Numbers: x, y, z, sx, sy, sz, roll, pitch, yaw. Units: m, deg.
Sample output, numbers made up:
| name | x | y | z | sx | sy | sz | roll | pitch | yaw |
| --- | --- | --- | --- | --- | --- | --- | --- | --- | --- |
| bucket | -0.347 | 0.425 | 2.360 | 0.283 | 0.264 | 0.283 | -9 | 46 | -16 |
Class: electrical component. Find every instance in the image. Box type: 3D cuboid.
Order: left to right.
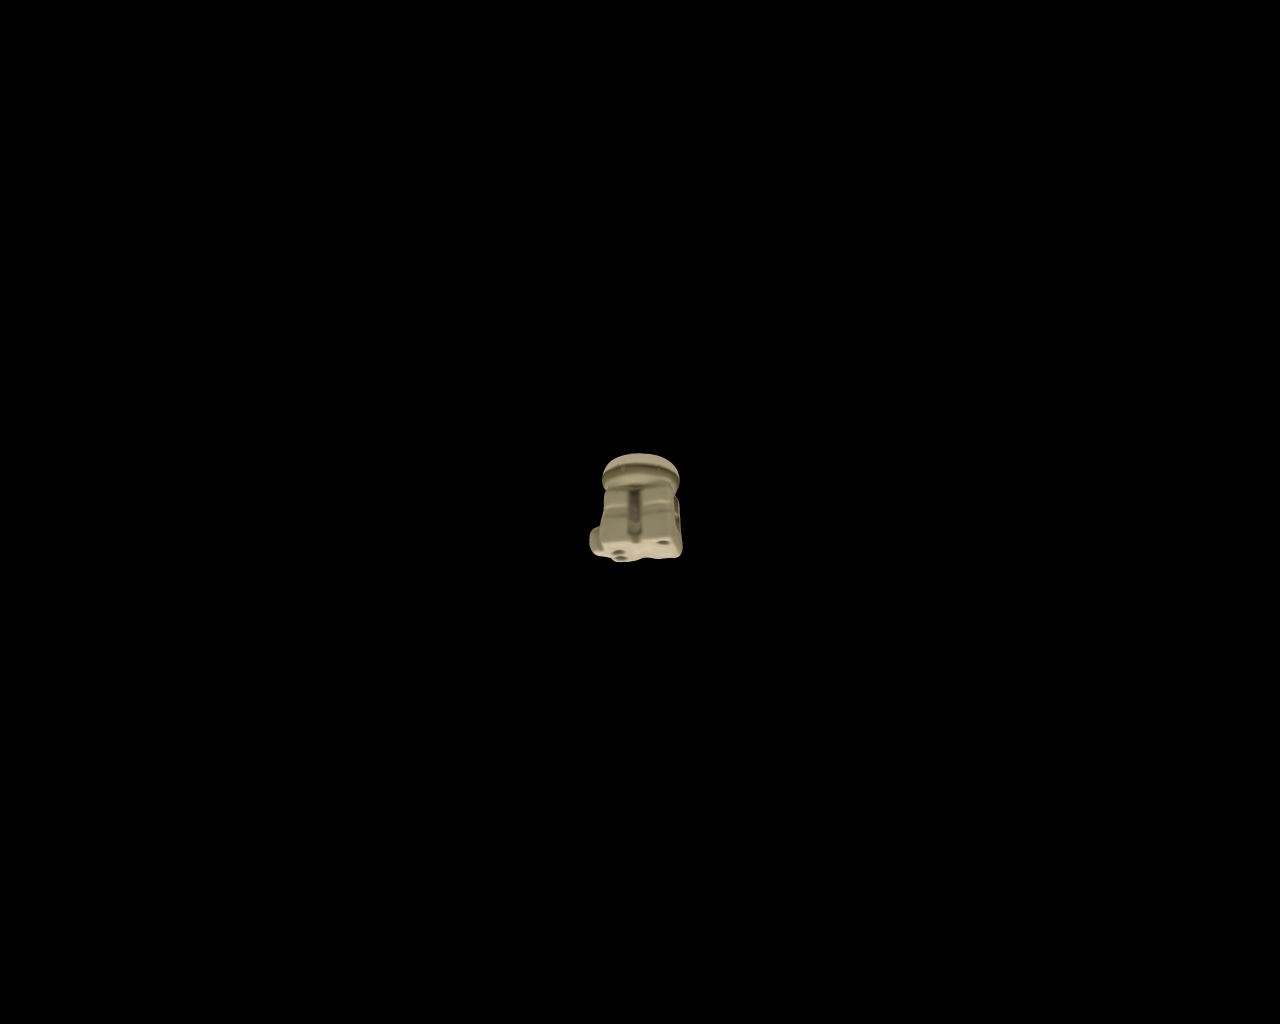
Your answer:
| name | x | y | z | sx | sy | sz | roll | pitch | yaw |
| --- | --- | --- | --- | --- | --- | --- | --- | --- | --- |
| electrical component | 0.001 | -0.003 | 0.650 | 0.066 | 0.055 | 0.048 | -4 | -24 | 9 |
